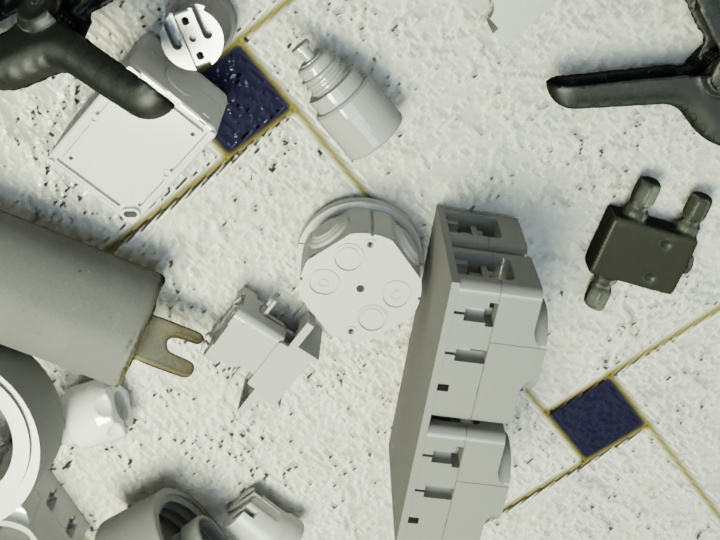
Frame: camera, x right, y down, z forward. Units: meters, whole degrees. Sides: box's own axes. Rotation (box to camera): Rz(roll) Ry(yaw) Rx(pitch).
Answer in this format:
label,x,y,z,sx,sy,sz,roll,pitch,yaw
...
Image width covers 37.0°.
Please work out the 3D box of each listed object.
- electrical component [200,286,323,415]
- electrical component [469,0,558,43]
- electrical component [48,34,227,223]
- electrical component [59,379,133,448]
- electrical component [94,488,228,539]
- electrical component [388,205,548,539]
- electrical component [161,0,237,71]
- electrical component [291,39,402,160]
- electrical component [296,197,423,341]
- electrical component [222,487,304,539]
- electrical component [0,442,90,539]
label,x,y,z,sx,sy,sz,roll,pitch,yaw
electrical component,-0.064,0.048,0.693,0.064,0.042,0.081,34,111,-12
electrical component,0.092,-0.174,0.574,0.089,0.055,0.050,-41,110,18
electrical component,-0.130,-0.079,0.621,0.062,0.061,0.096,38,116,-20
electrical component,-0.187,0.098,0.716,0.062,0.043,0.043,-16,116,9
electrical component,-0.122,0.201,0.736,0.060,0.108,0.108,-35,112,9
electrical component,0.064,0.069,0.669,0.060,0.105,0.186,7,117,-5
electrical component,-0.090,-0.134,0.598,0.040,0.046,0.040,0,117,-1
electrical component,-0.010,-0.099,0.620,0.040,0.040,0.078,-36,112,16
electrical component,0.000,0.000,0.664,0.080,0.051,0.080,0,117,-1
electrical component,-0.069,0.182,0.763,0.046,0.040,0.040,42,109,-13
electrical component,-0.282,0.192,0.752,0.150,0.061,0.089,-22,115,10
